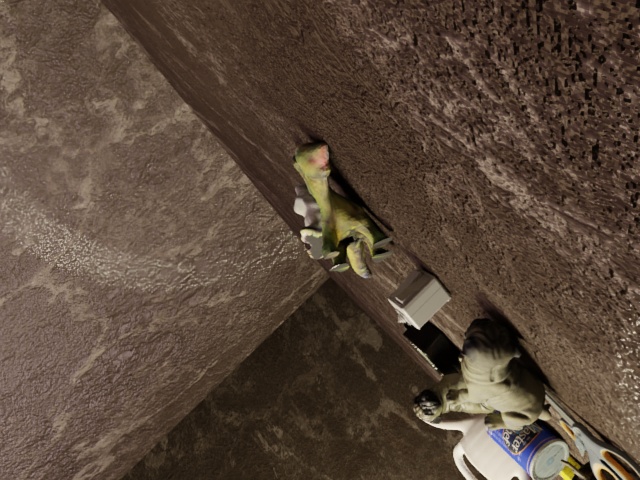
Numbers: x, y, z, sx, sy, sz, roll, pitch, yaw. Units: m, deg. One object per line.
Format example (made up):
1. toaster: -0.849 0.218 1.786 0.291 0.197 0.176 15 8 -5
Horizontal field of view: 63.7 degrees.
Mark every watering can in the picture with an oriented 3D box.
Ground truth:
1. watering can: 0.453 0.559 1.455 0.353 0.223 0.103 43 -169 35

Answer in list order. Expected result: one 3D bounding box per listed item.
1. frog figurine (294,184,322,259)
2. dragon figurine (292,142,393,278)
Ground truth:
1. frog figurine: 0.003 -0.058 1.150 0.135 0.122 0.163 40 -143 -45
2. dragon figurine: 0.026 -0.061 0.957 0.246 0.122 0.405 63 178 17
